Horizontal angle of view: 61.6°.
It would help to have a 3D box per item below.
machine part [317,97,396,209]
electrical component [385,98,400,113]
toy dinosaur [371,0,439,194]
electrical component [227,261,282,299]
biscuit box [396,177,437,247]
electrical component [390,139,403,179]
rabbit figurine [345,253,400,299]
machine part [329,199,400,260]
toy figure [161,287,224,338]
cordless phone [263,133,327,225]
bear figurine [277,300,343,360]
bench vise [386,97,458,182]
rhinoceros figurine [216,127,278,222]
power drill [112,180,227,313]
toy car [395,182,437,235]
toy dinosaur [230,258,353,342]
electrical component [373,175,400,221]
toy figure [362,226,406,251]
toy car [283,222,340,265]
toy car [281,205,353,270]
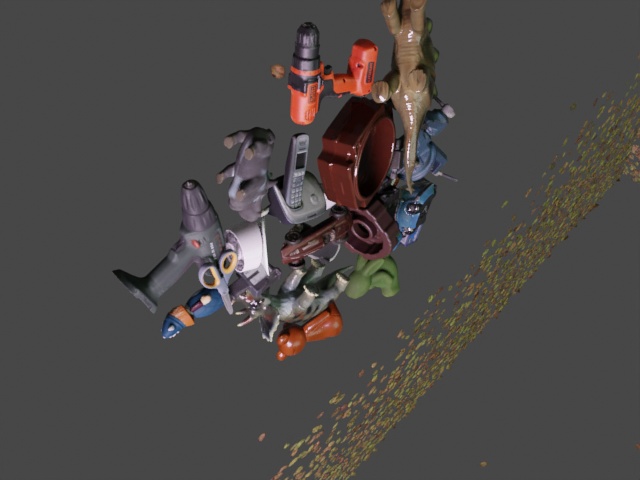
[{"bbox_3d":[0.085,-0.183,1.142,0.201,0.087,0.200,-58,153,-26],"label":"machine part"},{"bbox_3d":[0.192,-0.335,1.217,0.102,0.045,0.078,-45,177,-5],"label":"electrical component"},{"bbox_3d":[0.185,-0.318,1.075,0.198,0.105,0.470,-23,121,-62],"label":"toy dinosaur"},{"bbox_3d":[-0.148,0.087,1.169,0.119,0.075,0.047,-43,170,-20],"label":"electrical component"},{"bbox_3d":[0.272,-0.080,1.561,0.063,0.059,0.202,-21,138,-40],"label":"biscuit box"},{"bbox_3d":[0.161,-0.188,1.245,0.021,0.063,0.094,-18,114,-54],"label":"electrical component"},{"bbox_3d":[0.146,0.103,1.529,0.170,0.121,0.158,-25,133,-41],"label":"rabbit figurine"},{"bbox_3d":[0.108,-0.032,1.289,0.056,0.180,0.179,-44,149,-31],"label":"machine part"},{"bbox_3d":[-0.263,0.146,1.111,0.154,0.058,0.064,-32,139,-21],"label":"toy figure"},{"bbox_3d":[-0.037,-0.132,1.086,0.146,0.089,0.184,-24,133,-53],"label":"cordless phone"},{"bbox_3d":[-0.042,0.235,1.458,0.196,0.132,0.120,-18,137,-16],"label":"bear figurine"},{"bbox_3d":[0.258,-0.226,1.320,0.223,0.129,0.240,-53,142,10],"label":"bench vise"},{"bbox_3d":[-0.131,-0.120,1.001,0.112,0.073,0.190,-32,143,-47],"label":"rhinoceros figurine"},{"bbox_3d":[-0.265,0.020,0.968,0.207,0.086,0.231,-48,152,-20],"label":"power drill"},{"bbox_3d":[0.242,-0.097,1.460,0.109,0.103,0.161,-40,154,-36],"label":"toy car"},{"bbox_3d":[-0.047,0.148,1.343,0.192,0.131,0.404,-49,155,21],"label":"toy dinosaur"},{"bbox_3d":[0.130,-0.107,1.299,0.058,0.115,0.134,-37,146,-30],"label":"electrical component"},{"bbox_3d":[0.169,-0.006,1.490,0.180,0.089,0.082,-14,119,-56],"label":"toy figure"},{"bbox_3d":[-0.017,0.008,1.284,0.201,0.056,0.073,21,98,-54],"label":"toy car"},{"bbox_3d":[-0.002,-0.004,1.201,0.202,0.053,0.089,-31,137,-32],"label":"toy car"}]
